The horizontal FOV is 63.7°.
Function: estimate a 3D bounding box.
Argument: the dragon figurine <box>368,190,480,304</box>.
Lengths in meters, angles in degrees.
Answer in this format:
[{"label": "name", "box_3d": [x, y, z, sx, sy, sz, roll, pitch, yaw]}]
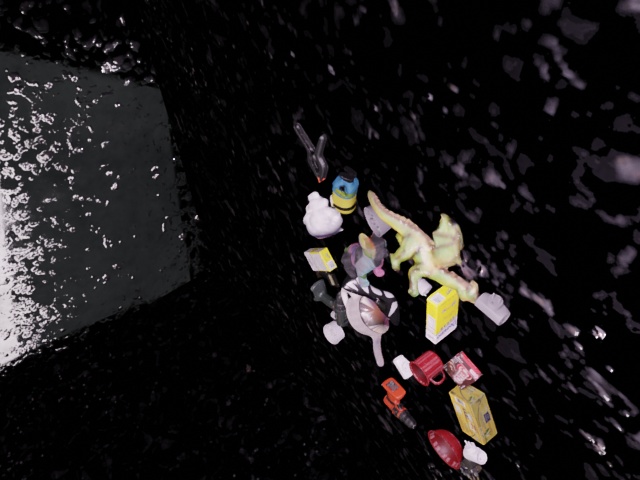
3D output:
[{"label": "dragon figurine", "box_3d": [0.288, 0.003, 1.373, 0.239, 0.124, 0.412, -37, 82, 50]}]

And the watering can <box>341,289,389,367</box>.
[{"label": "watering can", "box_3d": [0.189, 0.319, 1.930, 0.348, 0.105, 0.222, 61, 158, 2]}]

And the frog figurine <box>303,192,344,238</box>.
[{"label": "frog figurine", "box_3d": [0.006, -0.091, 1.813, 0.137, 0.124, 0.158, -8, 105, 31]}]
